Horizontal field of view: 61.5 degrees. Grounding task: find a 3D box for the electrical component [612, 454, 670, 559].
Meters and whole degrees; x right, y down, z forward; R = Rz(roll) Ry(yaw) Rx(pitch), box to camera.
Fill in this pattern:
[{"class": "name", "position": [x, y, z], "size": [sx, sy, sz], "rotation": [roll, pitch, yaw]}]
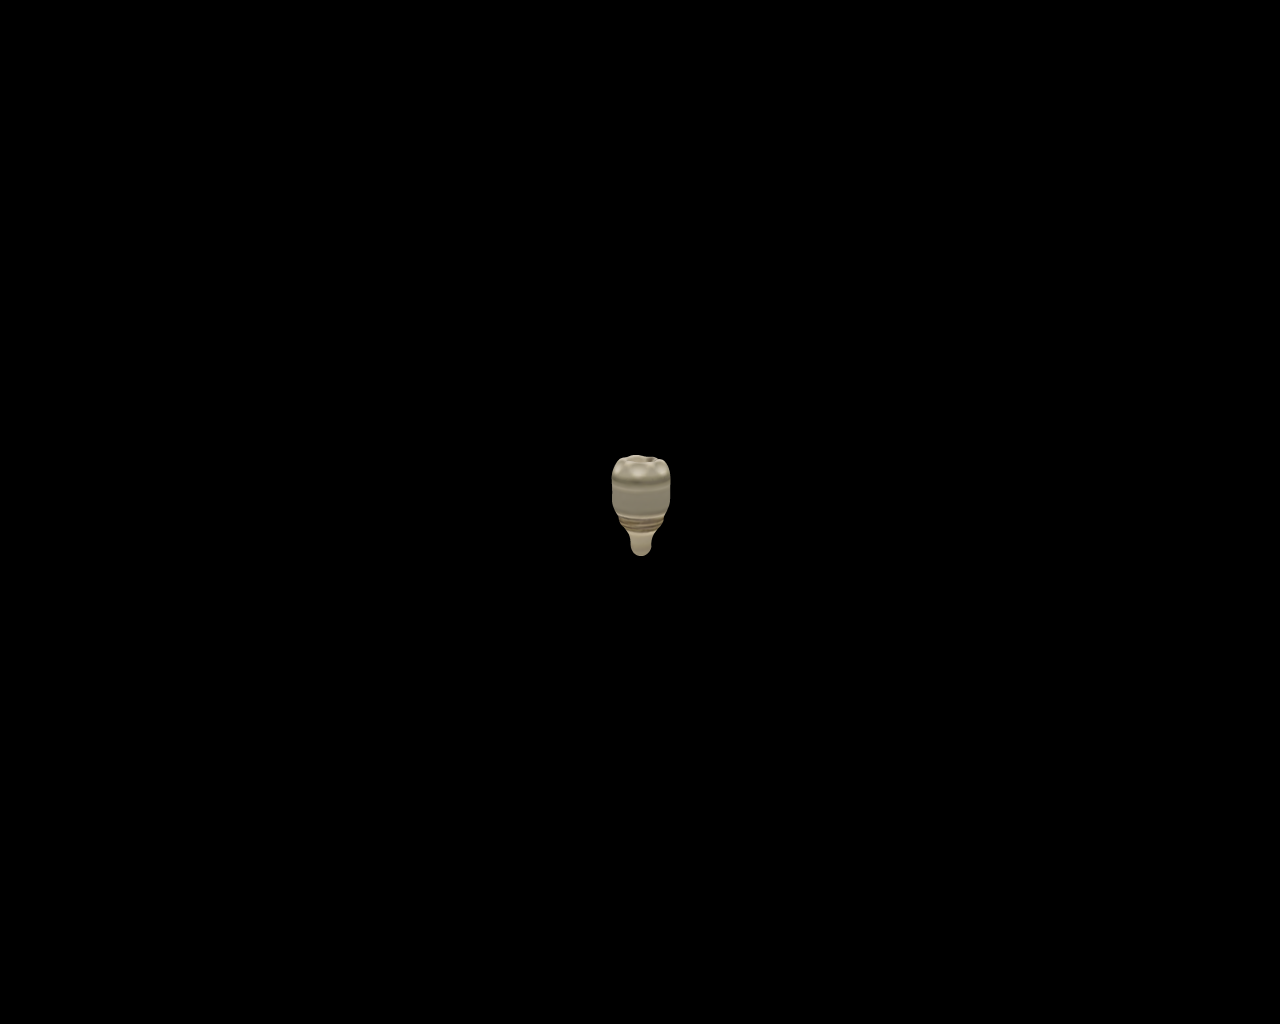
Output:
[{"class": "electrical component", "position": [0.001, -0.003, 0.650], "size": [0.035, 0.061, 0.035], "rotation": [0, 14, 0]}]
